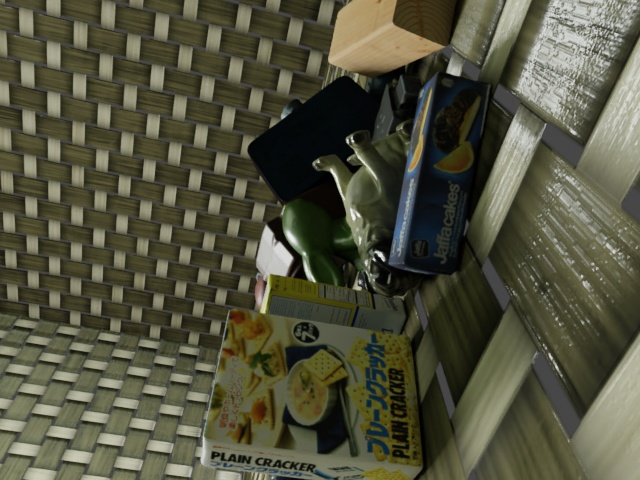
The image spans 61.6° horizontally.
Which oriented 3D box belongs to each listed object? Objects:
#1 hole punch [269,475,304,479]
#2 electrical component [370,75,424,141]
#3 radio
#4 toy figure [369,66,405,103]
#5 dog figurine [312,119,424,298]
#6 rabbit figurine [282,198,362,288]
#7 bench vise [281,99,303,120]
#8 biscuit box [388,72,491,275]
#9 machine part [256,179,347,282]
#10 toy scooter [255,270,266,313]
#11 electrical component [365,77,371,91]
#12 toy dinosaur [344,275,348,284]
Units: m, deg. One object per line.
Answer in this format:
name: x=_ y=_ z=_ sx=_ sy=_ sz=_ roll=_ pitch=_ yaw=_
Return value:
hole punch: x=-0.014 y=0.351 z=0.802 sx=0.142 sy=0.116 sz=0.092 roll=-86 pitch=19 yaw=-45
electrical component: x=0.116 y=-0.165 z=0.779 sx=0.115 sy=0.058 sz=0.134 roll=-91 pitch=14 yaw=-52
radio: x=0.000 y=-0.161 z=0.903 sx=0.229 sy=0.131 sz=0.073 roll=-38 pitch=-17 yaw=-6
toy figure: x=0.124 y=-0.298 z=0.912 sx=0.058 sy=0.064 sz=0.154 roll=-16 pitch=-49 yaw=-55
dog figurine: x=0.098 y=-0.036 z=0.664 sx=0.121 sy=0.172 sz=0.190 roll=-30 pitch=81 yaw=64
rabbit figurine: x=0.025 y=0.001 z=0.769 sx=0.121 sy=0.170 sz=0.159 roll=174 pitch=107 yaw=-83
bench vise: x=0.047 y=-0.205 z=1.056 sx=0.240 sy=0.224 sz=0.128 roll=-35 pitch=-30 yaw=-55
biscuit box: x=0.123 y=-0.065 z=0.560 sx=0.063 sy=0.059 sz=0.202 roll=162 pitch=119 yaw=-82
machine part: x=-0.002 y=-0.003 z=0.916 sx=0.087 sy=0.201 sz=0.201 roll=49 pitch=148 yaw=20
toy scooter: x=-0.087 y=0.146 z=1.062 sx=0.183 sy=0.075 sz=0.135 roll=92 pitch=171 yaw=-51
electrical component: x=0.114 y=-0.285 z=1.010 sx=0.119 sy=0.048 sz=0.074 roll=-88 pitch=11 yaw=-60
toy dinosaur: x=-0.005 y=0.073 z=1.150 sx=0.192 sy=0.131 sz=0.404 roll=81 pitch=-168 yaw=-73
